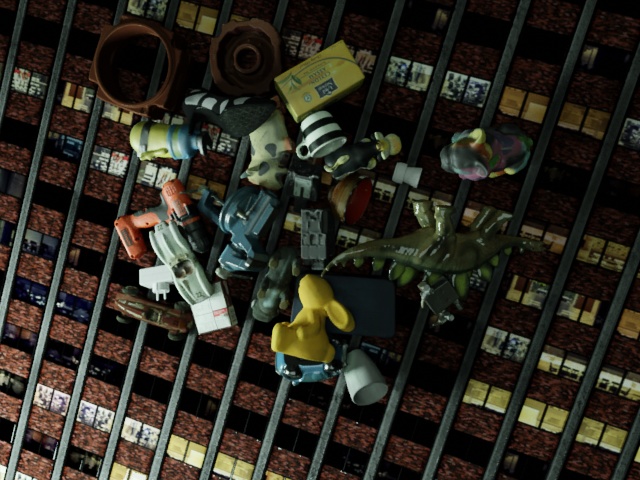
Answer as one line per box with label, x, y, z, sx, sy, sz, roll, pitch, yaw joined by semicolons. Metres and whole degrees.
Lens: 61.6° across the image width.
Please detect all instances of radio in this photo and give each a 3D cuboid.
radio;0.055;0.138;1.189;0.230;0.073;0.131;3;94;7

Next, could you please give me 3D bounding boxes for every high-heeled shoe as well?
high-heeled shoe;-0.194;-0.297;1.161;0.249;0.086;0.145;-9;55;21

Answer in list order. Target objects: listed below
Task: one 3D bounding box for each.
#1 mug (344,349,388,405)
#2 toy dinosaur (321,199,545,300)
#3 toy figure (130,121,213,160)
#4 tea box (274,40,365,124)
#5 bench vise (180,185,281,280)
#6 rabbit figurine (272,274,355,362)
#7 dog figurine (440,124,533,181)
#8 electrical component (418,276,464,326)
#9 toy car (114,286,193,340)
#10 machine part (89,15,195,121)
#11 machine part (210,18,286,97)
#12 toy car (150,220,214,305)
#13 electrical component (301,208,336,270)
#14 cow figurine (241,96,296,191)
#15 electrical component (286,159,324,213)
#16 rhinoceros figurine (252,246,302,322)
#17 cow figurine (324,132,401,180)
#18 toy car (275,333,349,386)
mug;0.100;0.298;1.184;0.081;0.109;0.107;-38;45;15
toy dinosaur;0.239;0.020;1.104;0.472;0.105;0.198;3;99;-8
toy figure;-0.340;-0.227;1.220;0.180;0.082;0.089;-1;97;12
tea box;-0.002;-0.334;1.144;0.170;0.068;0.098;-32;89;-4
bench vise;-0.198;-0.038;1.198;0.241;0.129;0.223;36;110;25
rabbit figurine;-0.012;0.158;1.109;0.163;0.121;0.173;7;78;16
dog figurine;0.329;-0.170;1.046;0.192;0.219;0.108;-7;97;10
electrical component;0.237;0.120;1.064;0.078;0.045;0.102;-31;113;2
toy car;-0.399;0.172;1.276;0.202;0.053;0.089;17;100;6
machine part;-0.403;-0.387;1.215;0.202;0.087;0.201;22;98;8
machine part;-0.157;-0.398;1.189;0.179;0.056;0.179;1;96;10
toy car;-0.309;0.050;1.204;0.073;0.056;0.201;-27;99;10
electrical component;-0.002;-0.004;1.165;0.058;0.115;0.134;0;95;13
cow figurine;-0.119;-0.203;1.183;0.127;0.085;0.194;-14;89;12
electrical component;-0.034;-0.116;1.189;0.075;0.048;0.119;10;138;7
rhinoceros figurine;-0.101;0.100;1.189;0.073;0.112;0.190;17;110;-13
cow figurine;0.090;-0.185;1.143;0.167;0.098;0.068;-23;88;13
toy car;-0.013;0.267;1.196;0.162;0.102;0.109;-5;52;9
